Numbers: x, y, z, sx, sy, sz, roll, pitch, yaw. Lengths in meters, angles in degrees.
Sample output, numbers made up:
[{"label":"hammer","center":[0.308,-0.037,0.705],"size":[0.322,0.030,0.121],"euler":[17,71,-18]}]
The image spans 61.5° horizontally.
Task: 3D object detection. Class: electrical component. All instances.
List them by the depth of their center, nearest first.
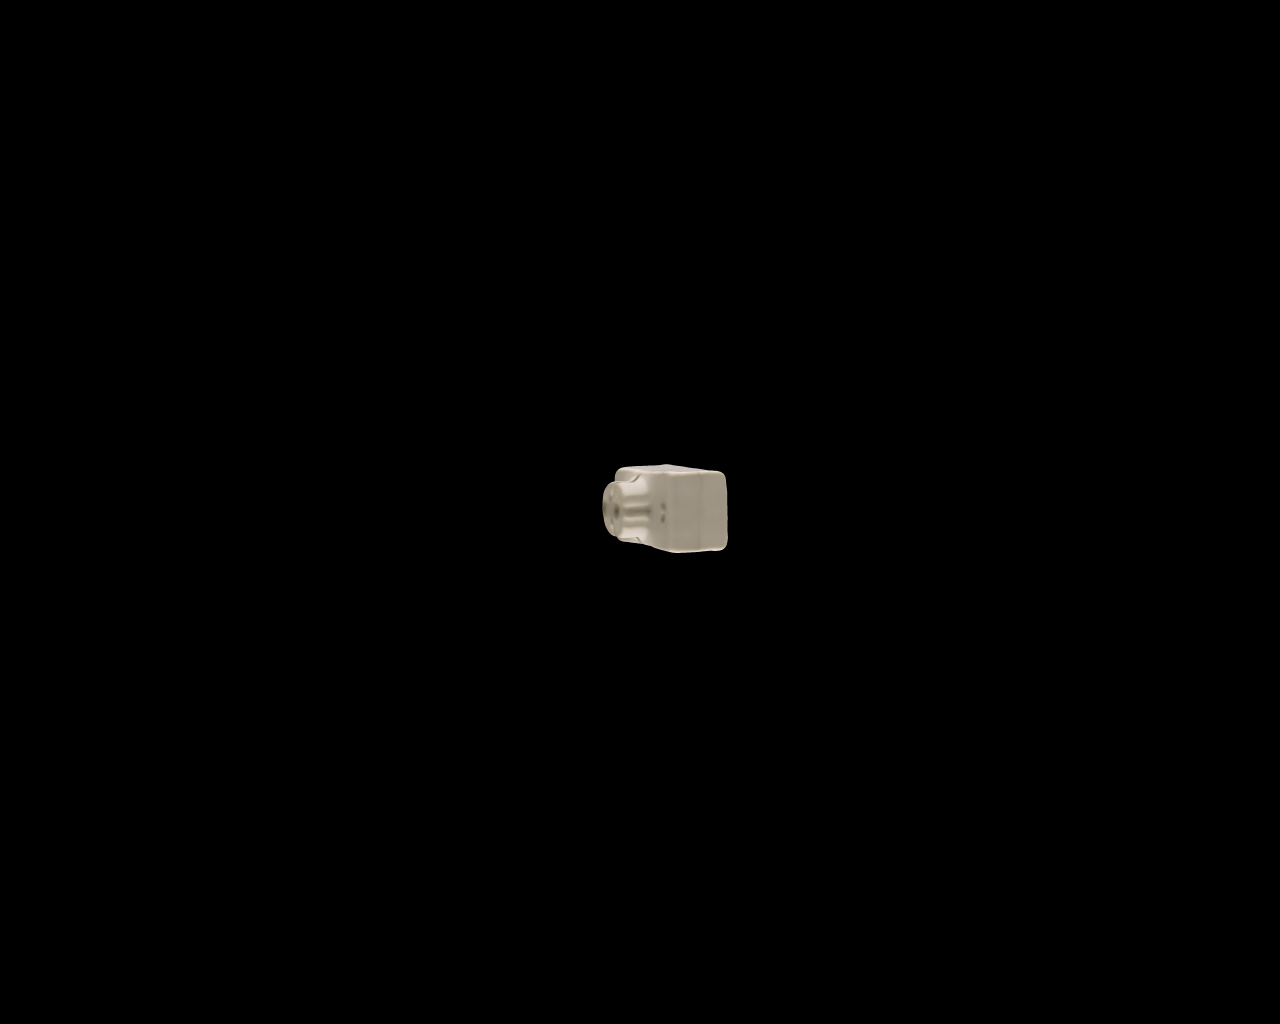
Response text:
[{"label":"electrical component","center":[0.001,-0.003,0.650],"size":[0.076,0.047,0.083],"euler":[-2,5,-24]}]
